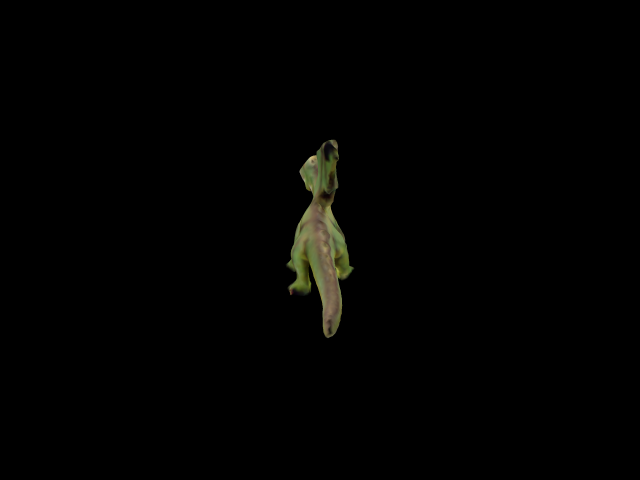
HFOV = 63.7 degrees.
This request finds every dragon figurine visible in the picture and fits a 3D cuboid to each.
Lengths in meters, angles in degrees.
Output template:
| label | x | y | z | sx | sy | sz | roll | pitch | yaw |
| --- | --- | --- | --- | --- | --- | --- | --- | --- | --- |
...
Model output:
| label | x | y | z | sx | sy | sz | roll | pitch | yaw |
| --- | --- | --- | --- | --- | --- | --- | --- | --- | --- |
| dragon figurine | 0.003 | -0.043 | 0.850 | 0.122 | 0.239 | 0.416 | -2 | 20 | -7 |
